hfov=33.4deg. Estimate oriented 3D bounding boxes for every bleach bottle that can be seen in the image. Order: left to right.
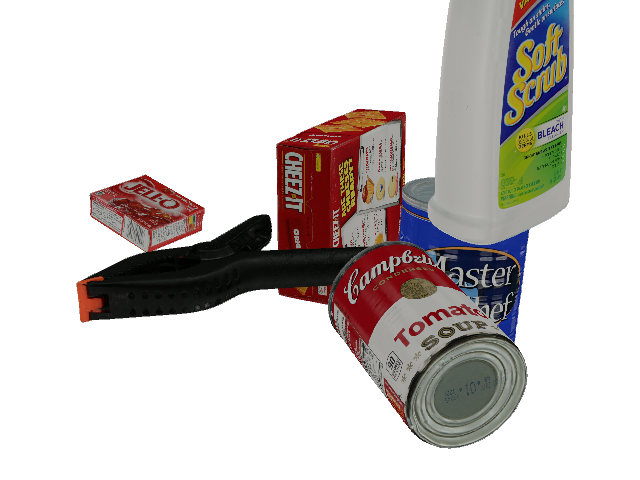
[{"bbox_3d":[0.118,-0.128,0.690,0.102,0.251,0.068,-23,33,-30],"label":"bleach bottle"}]

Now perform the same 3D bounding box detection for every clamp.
[{"bbox_3d":[-0.065,0.021,0.744,0.209,0.036,0.165,-16,18,-41],"label":"clamp"}]

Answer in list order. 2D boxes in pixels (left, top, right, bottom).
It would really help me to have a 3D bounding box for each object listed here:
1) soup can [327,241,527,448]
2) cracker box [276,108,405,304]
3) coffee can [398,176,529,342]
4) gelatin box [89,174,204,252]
[{"bbox_3d":[0.054,0.053,0.560,0.068,0.068,0.102,0,26,-24],"label":"soup can"},{"bbox_3d":[0.026,-0.044,1.151,0.072,0.164,0.213,7,19,24],"label":"cracker box"},{"bbox_3d":[0.110,0.029,0.850,0.103,0.140,0.103,3,18,-1],"label":"coffee can"},{"bbox_3d":[-0.171,-0.029,1.047,0.089,0.030,0.073,30,35,31],"label":"gelatin box"}]
